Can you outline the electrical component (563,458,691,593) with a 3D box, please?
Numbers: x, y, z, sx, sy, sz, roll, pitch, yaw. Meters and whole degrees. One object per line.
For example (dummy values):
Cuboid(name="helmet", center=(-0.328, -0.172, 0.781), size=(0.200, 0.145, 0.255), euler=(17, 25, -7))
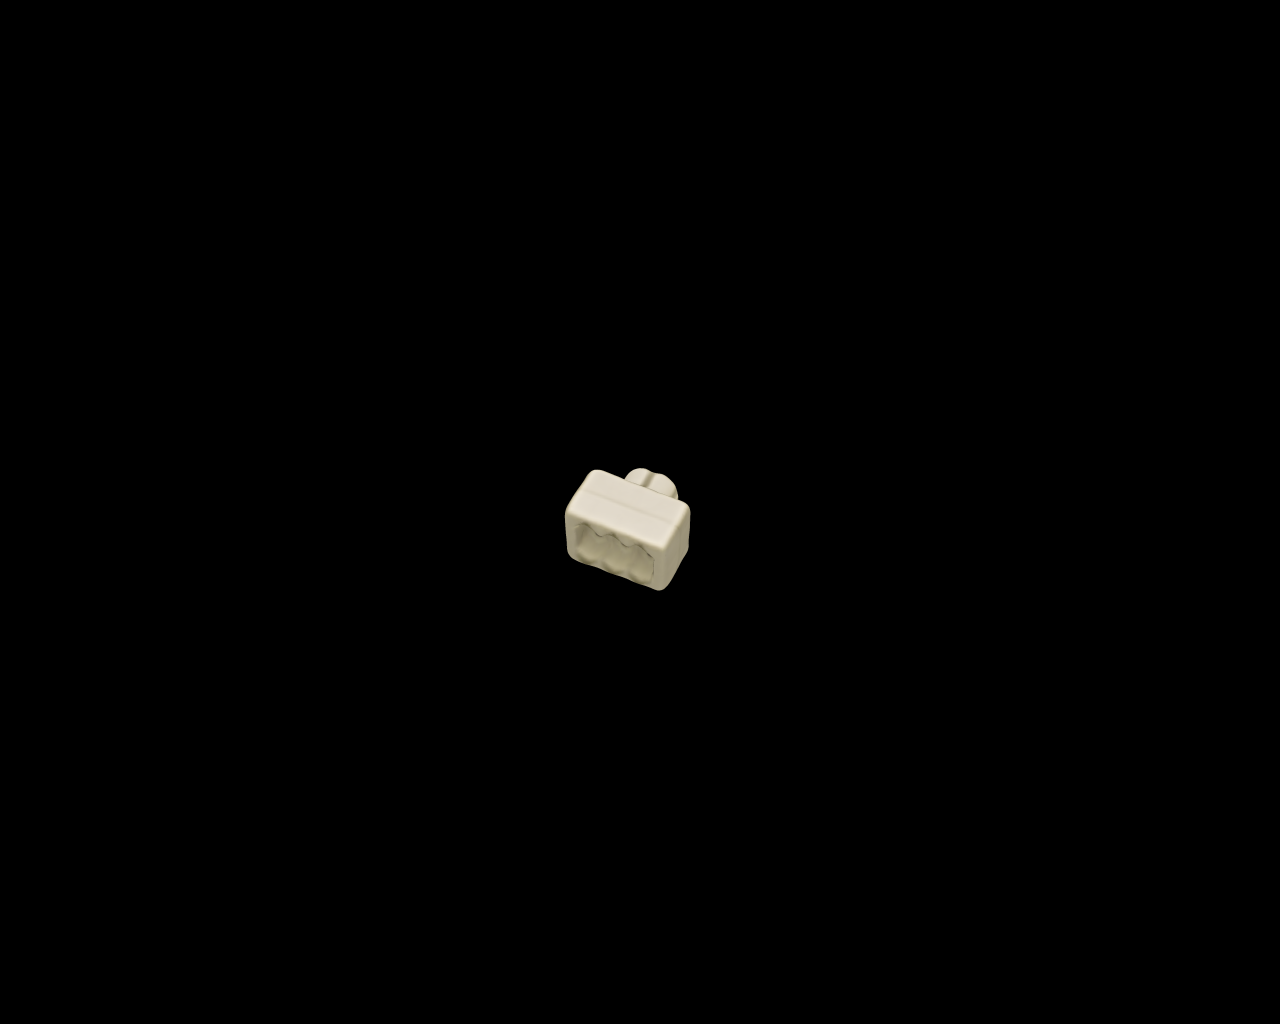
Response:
Cuboid(name="electrical component", center=(0.001, -0.003, 0.650), size=(0.066, 0.077, 0.047), euler=(21, -34, 15))
